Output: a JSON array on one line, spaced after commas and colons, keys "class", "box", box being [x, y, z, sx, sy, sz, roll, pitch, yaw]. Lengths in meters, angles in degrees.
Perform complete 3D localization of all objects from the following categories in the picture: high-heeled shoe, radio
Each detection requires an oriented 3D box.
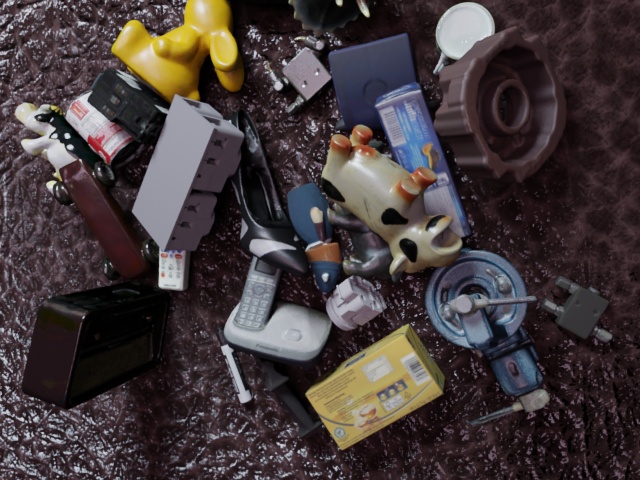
[{"class": "high-heeled shoe", "box": [-0.071, -0.069, 0.738, 0.249, 0.086, 0.145, 40, 119, 32]}, {"class": "radio", "box": [-0.305, 0.137, 0.767, 0.073, 0.229, 0.131, 14, 95, 11]}]

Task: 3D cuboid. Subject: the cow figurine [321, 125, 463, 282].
[{"class": "cow figurine", "box": [0.084, -0.035, 0.649, 0.195, 0.085, 0.127, 38, 136, 13]}]

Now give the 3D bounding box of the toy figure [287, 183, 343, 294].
[{"class": "toy figure", "box": [-0.003, -0.002, 0.759, 0.058, 0.064, 0.154, -19, 89, 10]}]

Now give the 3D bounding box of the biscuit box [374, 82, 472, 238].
[{"class": "biscuit box", "box": [0.133, -0.094, 0.684, 0.059, 0.063, 0.202, -19, 110, 17]}]

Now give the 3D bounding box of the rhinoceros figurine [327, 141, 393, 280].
[{"class": "rhinoceros figurine", "box": [0.070, -0.038, 0.732, 0.112, 0.073, 0.190, -9, 93, 17]}]

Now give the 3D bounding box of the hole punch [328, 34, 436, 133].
[{"class": "hole punch", "box": [0.076, -0.206, 0.711, 0.142, 0.092, 0.115, -10, 96, 12]}]

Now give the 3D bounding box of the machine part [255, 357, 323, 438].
[{"class": "machine part", "box": [-0.049, 0.231, 0.791, 0.039, 0.084, 0.138, -36, 97, -22]}]

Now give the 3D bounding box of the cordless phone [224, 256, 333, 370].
[{"class": "cordless phone", "box": [-0.047, 0.083, 0.778, 0.147, 0.088, 0.184, 11, 79, 14]}]

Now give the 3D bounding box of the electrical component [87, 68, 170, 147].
[{"class": "electrical component", "box": [-0.265, -0.192, 0.786, 0.134, 0.115, 0.058, 40, 100, 13]}]

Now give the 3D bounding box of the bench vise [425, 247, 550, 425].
[{"class": "bench vise", "box": [0.196, 0.104, 0.636, 0.129, 0.240, 0.223, -18, 74, 19]}]

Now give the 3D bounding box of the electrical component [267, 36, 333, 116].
[{"class": "electrical component", "box": [-0.025, -0.235, 0.755, 0.102, 0.045, 0.078, -34, 84, 15]}]

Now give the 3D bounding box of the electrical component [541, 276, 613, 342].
[{"class": "electrical component", "box": [0.341, 0.091, 0.697, 0.094, 0.021, 0.063, 31, 101, 11]}]

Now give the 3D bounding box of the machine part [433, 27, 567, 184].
[{"class": "machine part", "box": [0.218, -0.156, 0.642, 0.179, 0.056, 0.179, -3, 97, -29]}]

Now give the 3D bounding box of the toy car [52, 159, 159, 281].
[{"class": "toy car", "box": [-0.326, -0.029, 0.828, 0.089, 0.053, 0.202, -25, 106, 10]}]

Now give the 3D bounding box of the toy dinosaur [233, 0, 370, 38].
[{"class": "toy dinosaur", "box": [-0.081, -0.385, 0.724, 0.405, 0.131, 0.192, 12, 94, 21]}]

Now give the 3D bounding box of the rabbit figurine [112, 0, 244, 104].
[{"class": "rabbit figurine", "box": [-0.182, -0.278, 0.762, 0.162, 0.122, 0.173, 34, 83, 7]}]

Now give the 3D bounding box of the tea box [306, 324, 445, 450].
[{"class": "tea box", "box": [0.078, 0.204, 0.752, 0.170, 0.068, 0.098, -33, 86, 16]}]

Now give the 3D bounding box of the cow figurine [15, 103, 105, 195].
[{"class": "cow figurine", "box": [-0.410, -0.158, 0.852, 0.098, 0.068, 0.167, -31, 89, 10]}]
